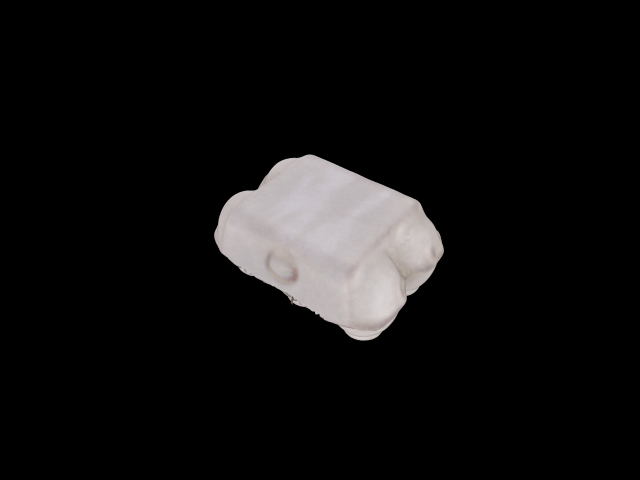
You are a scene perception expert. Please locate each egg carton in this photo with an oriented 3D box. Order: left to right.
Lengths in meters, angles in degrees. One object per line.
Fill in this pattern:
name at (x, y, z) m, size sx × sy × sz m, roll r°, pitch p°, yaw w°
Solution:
egg carton at (0.004, 0.001, 0.400) m, size 0.150 × 0.069 × 0.107 m, roll 27°, pitch 50°, yaw 25°
